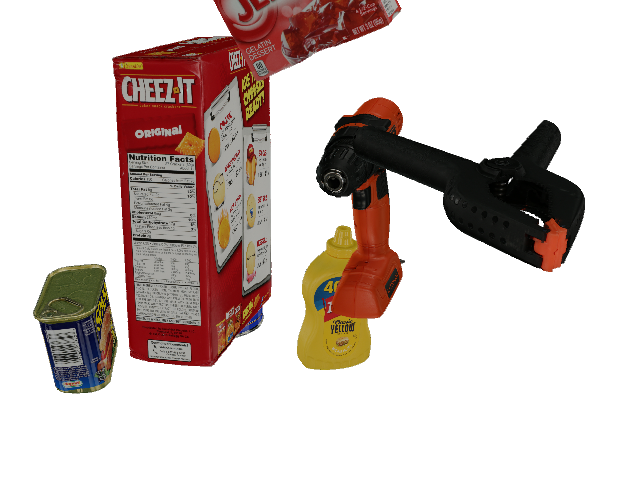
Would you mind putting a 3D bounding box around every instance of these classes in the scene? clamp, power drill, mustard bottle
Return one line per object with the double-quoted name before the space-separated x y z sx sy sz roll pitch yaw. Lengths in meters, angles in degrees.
"clamp" 0.113 -0.039 0.743 0.164 0.036 0.210 -1 27 -5
"power drill" 0.040 -0.025 1.000 0.057 0.188 0.184 7 27 17
"mustard bottle" 0.023 0.071 1.377 0.096 0.192 0.058 -4 25 -18

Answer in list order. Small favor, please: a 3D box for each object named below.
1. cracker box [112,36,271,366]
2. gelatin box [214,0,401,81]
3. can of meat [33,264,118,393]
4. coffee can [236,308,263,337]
"cracker box" -0.089 -0.036 0.784 0.072 0.214 0.164 3 15 12
"gelatin box" -0.013 -0.135 0.570 0.089 0.073 0.030 -18 21 28
"can of meat" -0.225 0.083 0.999 0.057 0.084 0.102 -6 26 0
"coffee can" -0.114 0.024 1.185 0.103 0.140 0.103 1 23 -1
